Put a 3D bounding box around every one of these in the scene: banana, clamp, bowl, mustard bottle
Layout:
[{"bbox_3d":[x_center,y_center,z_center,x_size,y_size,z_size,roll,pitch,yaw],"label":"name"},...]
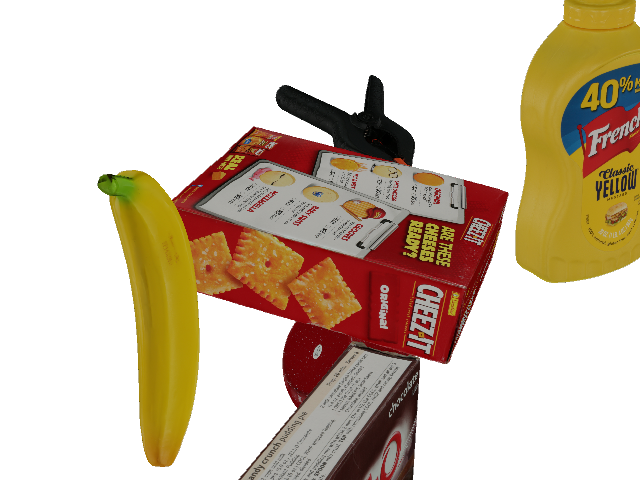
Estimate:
[{"bbox_3d":[-0.097,0.036,0.615,0.037,0.198,0.069,8,33,24],"label":"banana"},{"bbox_3d":[0.030,-0.110,1.046,0.120,0.039,0.171,-9,41,-16],"label":"clamp"},{"bbox_3d":[0.014,0.115,1.056,0.162,0.162,0.055,0,-17,45],"label":"bowl"},{"bbox_3d":[0.167,-0.074,0.654,0.096,0.192,0.058,-16,29,-23],"label":"mustard bottle"}]

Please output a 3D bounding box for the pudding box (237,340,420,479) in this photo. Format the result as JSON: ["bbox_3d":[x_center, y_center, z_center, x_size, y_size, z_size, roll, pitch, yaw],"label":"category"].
[{"bbox_3d":[0.005,0.111,0.461,0.039,0.090,0.113,14,33,21],"label":"pudding box"}]

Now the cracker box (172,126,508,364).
[{"bbox_3d":[0.014,-0.003,0.780,0.214,0.072,0.164,16,30,13],"label":"cracker box"}]
